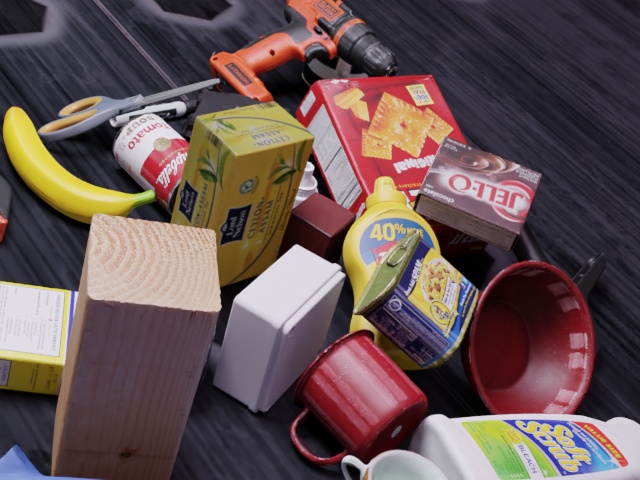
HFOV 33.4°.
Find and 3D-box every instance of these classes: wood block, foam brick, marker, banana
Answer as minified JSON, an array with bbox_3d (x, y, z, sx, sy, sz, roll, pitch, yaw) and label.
[{"bbox_3d":[-0.141,0.091,0.791,0.090,0.206,0.090,8,39,-16],"label":"wood block"},{"bbox_3d":[-0.007,0.001,1.072,0.051,0.078,0.052,33,39,15],"label":"foam brick"},{"bbox_3d":[-0.185,-0.147,1.226,0.120,0.020,0.020,-15,49,-38],"label":"marker"},{"bbox_3d":[-0.260,-0.066,1.071,0.198,0.037,0.069,32,50,17],"label":"banana"}]

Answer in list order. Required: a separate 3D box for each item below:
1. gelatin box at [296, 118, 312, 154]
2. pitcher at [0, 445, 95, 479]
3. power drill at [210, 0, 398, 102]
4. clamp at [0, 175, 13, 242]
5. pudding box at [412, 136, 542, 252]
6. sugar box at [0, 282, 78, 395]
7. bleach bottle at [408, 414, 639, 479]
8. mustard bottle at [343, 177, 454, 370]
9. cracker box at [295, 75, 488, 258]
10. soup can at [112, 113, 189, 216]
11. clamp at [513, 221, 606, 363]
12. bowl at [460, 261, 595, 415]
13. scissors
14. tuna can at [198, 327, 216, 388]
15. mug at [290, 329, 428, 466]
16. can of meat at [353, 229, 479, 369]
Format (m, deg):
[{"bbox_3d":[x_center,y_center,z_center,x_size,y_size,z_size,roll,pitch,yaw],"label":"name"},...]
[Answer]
[{"bbox_3d":[0.023,-0.131,1.292,0.089,0.030,0.073,3,39,-21],"label":"gelatin box"},{"bbox_3d":[-0.111,0.234,0.707,0.242,0.149,0.145,6,23,-22],"label":"pitcher"},{"bbox_3d":[-0.024,-0.216,1.292,0.187,0.057,0.185,-36,59,-17],"label":"power drill"},{"bbox_3d":[-0.358,-0.061,1.023,0.120,0.039,0.172,-12,47,-34],"label":"clamp"},{"bbox_3d":[0.164,-0.048,1.107,0.113,0.039,0.090,22,52,9],"label":"pudding box"},{"bbox_3d":[-0.237,0.083,0.894,0.176,0.048,0.093,12,37,-17],"label":"sugar box"},{"bbox_3d":[0.207,0.193,0.945,0.250,0.068,0.103,-2,41,-30],"label":"bleach bottle"},{"bbox_3d":[0.071,0.027,1.032,0.096,0.058,0.191,3,65,-16],"label":"mustard bottle"},{"bbox_3d":[0.089,-0.083,1.186,0.163,0.072,0.214,-7,60,-30],"label":"cracker box"},{"bbox_3d":[-0.160,-0.078,1.110,0.068,0.069,0.102,-21,52,-41],"label":"soup can"},{"bbox_3d":[0.260,0.064,1.126,0.164,0.036,0.210,21,48,-31],"label":"clamp"},{"bbox_3d":[0.187,0.101,1.014,0.161,0.162,0.055,-9,1,-33],"label":"bowl"},{"bbox_3d":[-0.205,-0.150,1.145,0.201,0.016,0.096,-20,27,0],"label":"scissors"},{"bbox_3d":[-0.113,0.084,0.914,0.033,0.086,0.086,13,38,-12],"label":"tuna can"},{"bbox_3d":[0.028,0.144,0.909,0.117,0.093,0.082,-39,64,-13],"label":"mug"},{"bbox_3d":[0.088,0.053,0.947,0.084,0.058,0.102,41,41,-8],"label":"can of meat"}]
